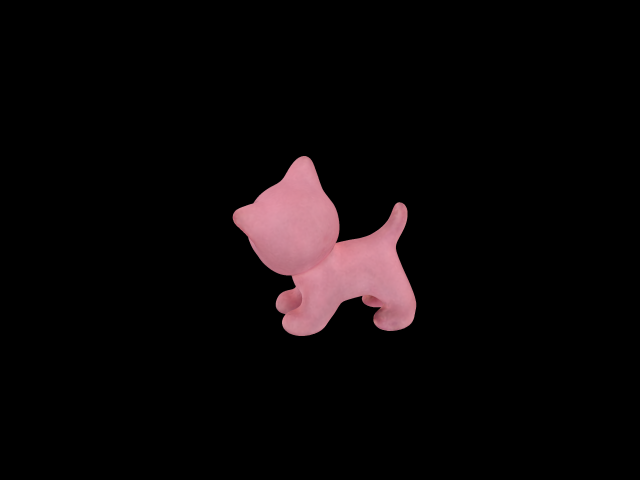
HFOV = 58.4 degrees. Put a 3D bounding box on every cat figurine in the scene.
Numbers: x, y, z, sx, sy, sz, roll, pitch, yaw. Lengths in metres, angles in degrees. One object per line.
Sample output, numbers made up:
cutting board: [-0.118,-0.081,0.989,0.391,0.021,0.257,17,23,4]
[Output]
cat figurine: [0.004,0.001,0.400,0.128,0.118,0.067,-3,16,-11]
